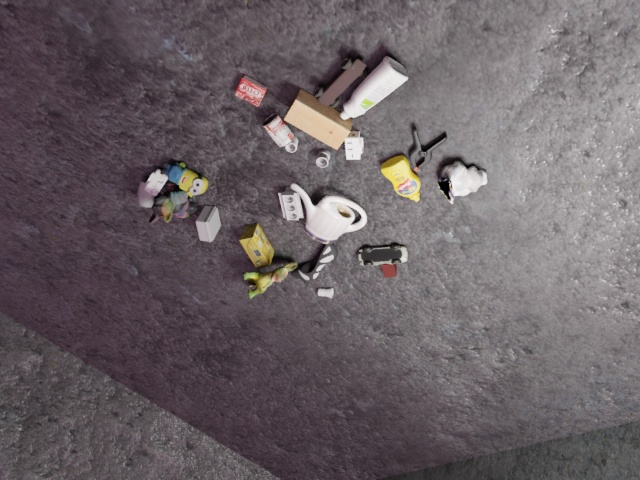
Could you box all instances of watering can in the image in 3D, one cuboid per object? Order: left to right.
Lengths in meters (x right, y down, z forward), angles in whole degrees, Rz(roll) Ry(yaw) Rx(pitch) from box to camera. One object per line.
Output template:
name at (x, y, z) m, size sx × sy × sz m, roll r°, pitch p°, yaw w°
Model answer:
watering can at (0.006, -0.099, 1.963) m, size 0.346 × 0.106 × 0.220 m, roll 20°, pitch 133°, yaw -20°

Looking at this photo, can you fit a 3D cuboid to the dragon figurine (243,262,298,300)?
dragon figurine at (-0.206, 0.157, 2.196) m, size 0.243 × 0.409 × 0.122 m, roll -20°, pitch 91°, yaw -6°

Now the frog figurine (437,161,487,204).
frog figurine at (0.495, -0.216, 1.790) m, size 0.160 × 0.124 × 0.135 m, roll -30°, pitch 117°, yaw -10°
